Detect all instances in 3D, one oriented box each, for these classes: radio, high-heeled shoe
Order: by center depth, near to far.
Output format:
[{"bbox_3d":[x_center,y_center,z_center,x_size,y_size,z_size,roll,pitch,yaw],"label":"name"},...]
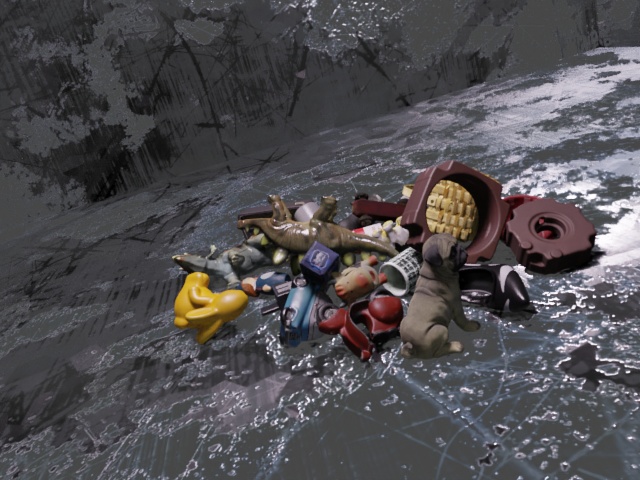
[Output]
[{"bbox_3d":[0.286,0.090,1.030,0.145,0.086,0.249,-3,5,-6],"label":"high-heeled shoe"},{"bbox_3d":[-0.119,-0.039,1.599,0.230,0.131,0.073,-6,20,25],"label":"radio"}]

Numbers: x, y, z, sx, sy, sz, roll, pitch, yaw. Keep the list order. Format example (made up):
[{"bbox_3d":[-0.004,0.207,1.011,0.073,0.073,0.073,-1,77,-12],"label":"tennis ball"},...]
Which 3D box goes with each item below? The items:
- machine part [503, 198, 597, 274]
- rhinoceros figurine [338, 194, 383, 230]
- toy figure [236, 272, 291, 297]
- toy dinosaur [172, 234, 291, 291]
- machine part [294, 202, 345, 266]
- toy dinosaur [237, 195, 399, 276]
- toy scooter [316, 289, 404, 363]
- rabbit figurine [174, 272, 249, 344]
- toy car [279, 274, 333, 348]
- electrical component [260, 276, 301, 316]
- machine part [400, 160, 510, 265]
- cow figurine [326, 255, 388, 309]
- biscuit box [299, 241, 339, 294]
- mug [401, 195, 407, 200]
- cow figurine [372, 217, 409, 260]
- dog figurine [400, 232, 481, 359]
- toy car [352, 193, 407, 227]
[{"bbox_3d":[0.477,-0.013,1.119,0.179,0.056,0.179,-6,48,7],"label":"machine part"},{"bbox_3d":[0.111,-0.060,1.520,0.073,0.112,0.190,4,37,46],"label":"rhinoceros figurine"},{"bbox_3d":[-0.148,0.115,1.349,0.155,0.058,0.064,-10,-17,20],"label":"toy figure"},{"bbox_3d":[-0.201,0.043,1.496,0.405,0.131,0.192,-21,21,-29],"label":"toy dinosaur"},{"bbox_3d":[0.001,-0.019,1.434,0.079,0.079,0.243,-23,54,-16],"label":"machine part"},{"bbox_3d":[-0.003,-0.004,1.326,0.472,0.198,0.105,5,-7,21],"label":"toy dinosaur"},{"bbox_3d":[0.092,0.165,1.011,0.184,0.075,0.135,-10,42,-23],"label":"toy scooter"},{"bbox_3d":[-0.251,0.152,1.239,0.173,0.121,0.162,-5,28,26],"label":"rabbit figurine"},{"bbox_3d":[-0.023,0.150,1.107,0.103,0.109,0.162,9,34,6],"label":"toy car"},{"bbox_3d":[-0.088,0.134,1.266,0.119,0.047,0.075,-17,20,-7],"label":"electrical component"},{"bbox_3d":[0.287,-0.052,1.151,0.201,0.201,0.087,-68,14,-9],"label":"machine part"},{"bbox_3d":[0.073,0.090,1.138,0.127,0.085,0.195,-29,-3,-12],"label":"cow figurine"},{"bbox_3d":[0.001,0.063,1.165,0.059,0.063,0.202,-56,-9,-12],"label":"biscuit box"},{"bbox_3d":[0.287,-0.109,1.568,0.107,0.080,0.109,-12,21,43],"label":"mug"},{"bbox_3d":[0.206,-0.010,1.362,0.068,0.098,0.167,-28,0,37],"label":"cow figurine"},{"bbox_3d":[0.192,0.098,0.952,0.121,0.190,0.172,3,30,41],"label":"dog figurine"},{"bbox_3d":[0.178,-0.074,1.470,0.202,0.053,0.089,4,57,-25],"label":"toy car"}]
